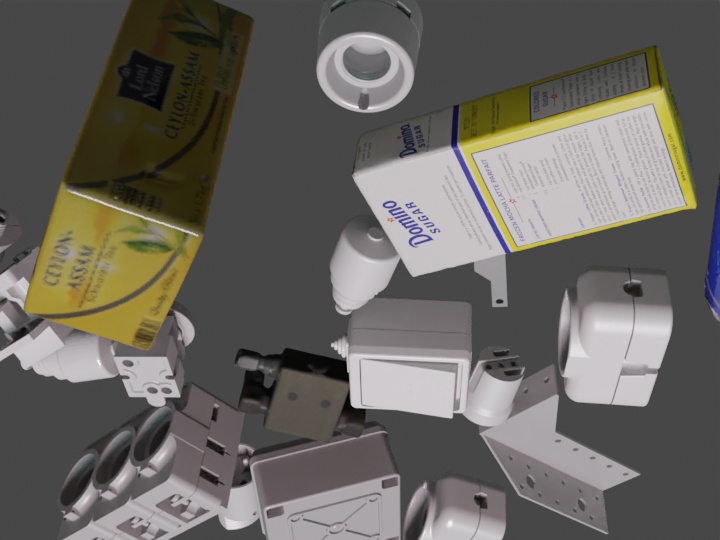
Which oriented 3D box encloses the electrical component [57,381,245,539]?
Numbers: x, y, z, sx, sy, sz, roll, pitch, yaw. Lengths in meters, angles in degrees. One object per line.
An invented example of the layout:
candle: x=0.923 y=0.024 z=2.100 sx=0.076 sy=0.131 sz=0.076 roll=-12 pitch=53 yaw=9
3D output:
electrical component: x=-0.167 y=0.160 z=0.840 sx=0.062 sy=0.089 sz=0.150 roll=36 pitch=129 yaw=-28

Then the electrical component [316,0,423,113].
electrical component: x=0.004 y=-0.115 z=0.560 sx=0.055 sy=0.047 sz=0.055 roll=3 pitch=137 yaw=3

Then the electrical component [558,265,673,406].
electrical component: x=0.164 y=0.044 z=0.706 sx=0.059 sy=0.053 sz=0.095 roll=3 pitch=137 yaw=3

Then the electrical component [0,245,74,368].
electrical component: x=-0.217 y=0.022 z=0.716 sx=0.042 sy=0.081 sz=0.063 roll=-27 pitch=105 yaw=30

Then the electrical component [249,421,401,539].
electrical component: x=-0.025 y=0.181 z=0.848 sx=0.109 sy=0.056 sz=0.108 roll=-12 pitch=137 yaw=-9

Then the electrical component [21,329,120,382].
electrical component: x=-0.207 y=0.061 z=0.776 sx=0.078 sy=0.040 sz=0.040 roll=-9 pitch=135 yaw=15

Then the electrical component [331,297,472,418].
electrical component: x=0.027 y=0.060 z=0.733 sx=0.096 sy=0.061 sz=0.061 roll=2 pitch=137 yaw=4

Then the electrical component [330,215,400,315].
electrical component: x=0.000 y=0.000 z=0.688 sx=0.040 sy=0.040 sz=0.078 roll=14 pitch=136 yaw=-9

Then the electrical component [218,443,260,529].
electrical component: x=-0.100 y=0.184 z=0.892 sx=0.043 sy=0.043 sz=0.081 roll=3 pitch=137 yaw=4

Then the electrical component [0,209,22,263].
electrical component: x=-0.255 y=-0.015 z=0.698 sx=0.081 sy=0.043 sz=0.043 roll=-30 pitch=126 yaw=32

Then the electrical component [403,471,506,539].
electrical component: x=0.074 y=0.212 z=0.894 sx=0.059 sy=0.053 sz=0.095 roll=18 pitch=135 yaw=-13

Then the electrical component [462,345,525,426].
electrical component: x=0.094 y=0.082 z=0.765 sx=0.040 sy=0.040 sz=0.046 roll=12 pitch=131 yaw=-6

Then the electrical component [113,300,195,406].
electrical component: x=-0.142 y=0.053 z=0.748 sx=0.048 sy=0.055 sz=0.066 roll=0 pitch=136 yaw=7
